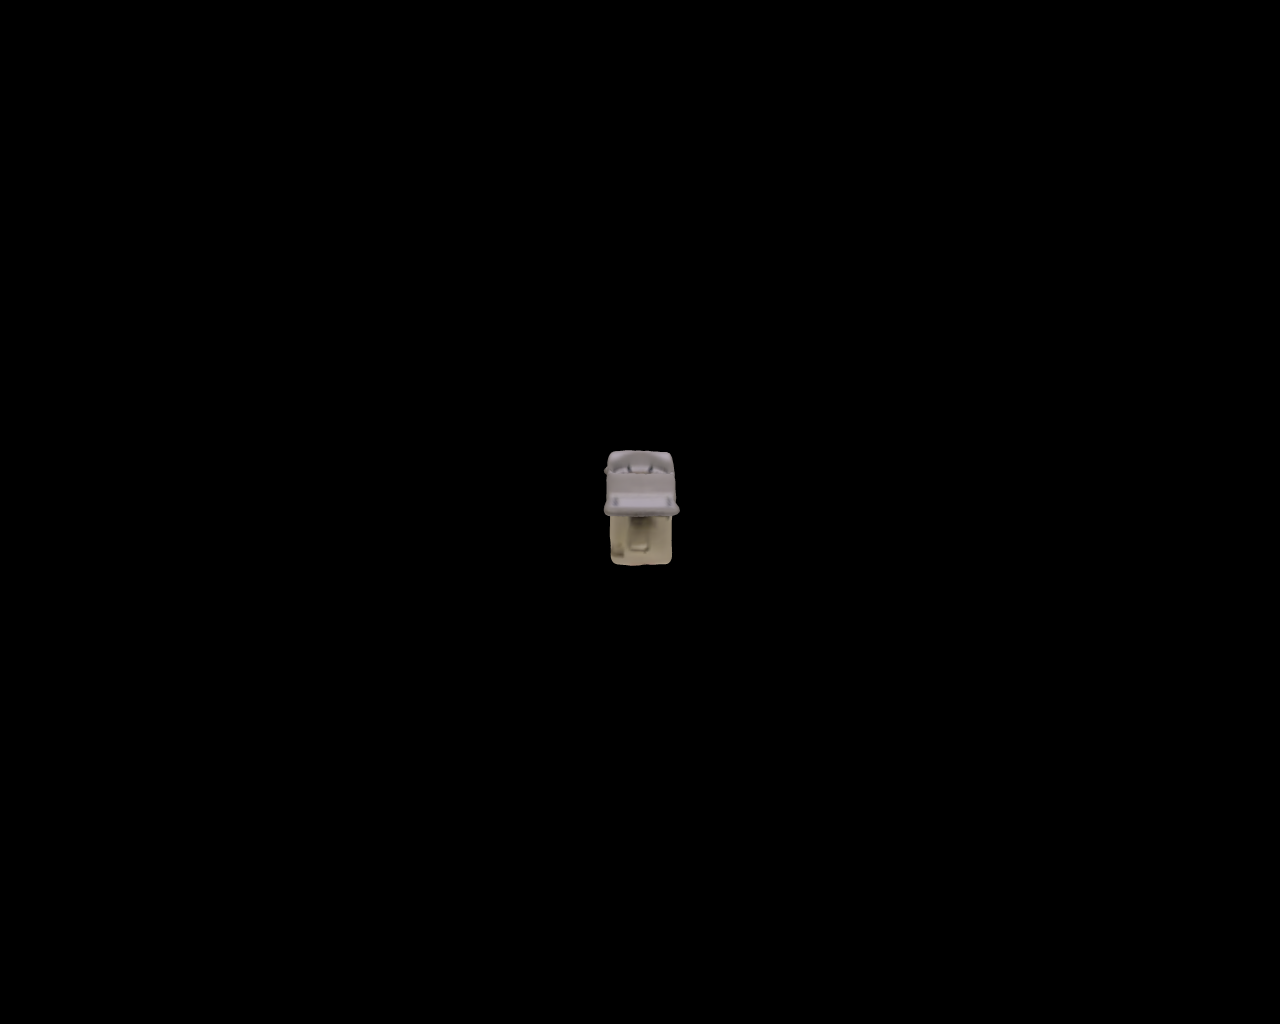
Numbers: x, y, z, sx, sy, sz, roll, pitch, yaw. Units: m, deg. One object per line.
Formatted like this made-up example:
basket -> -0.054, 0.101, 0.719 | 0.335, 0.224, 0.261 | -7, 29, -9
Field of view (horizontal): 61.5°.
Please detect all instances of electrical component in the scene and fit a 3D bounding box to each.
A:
electrical component -> 0.001, -0.003, 0.650 | 0.042, 0.063, 0.081 | 0, 21, 0
